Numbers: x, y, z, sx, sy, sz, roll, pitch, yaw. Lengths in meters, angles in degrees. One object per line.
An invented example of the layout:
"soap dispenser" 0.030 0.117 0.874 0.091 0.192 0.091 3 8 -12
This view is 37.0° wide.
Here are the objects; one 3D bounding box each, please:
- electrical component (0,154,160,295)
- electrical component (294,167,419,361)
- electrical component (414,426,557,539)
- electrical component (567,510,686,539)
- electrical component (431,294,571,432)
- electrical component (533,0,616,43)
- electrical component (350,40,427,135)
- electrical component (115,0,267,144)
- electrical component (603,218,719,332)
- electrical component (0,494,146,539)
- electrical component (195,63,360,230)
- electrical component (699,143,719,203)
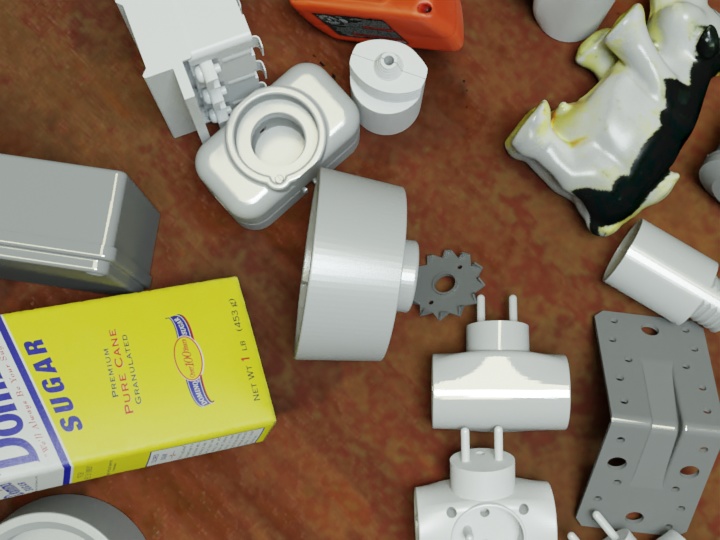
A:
"electrical component" -0.176 -0.025 0.600 0.109 0.108 0.056 8 81 1
"electrical component" 0.000 0.000 0.601 0.060 0.108 0.108 7 84 -5
"electrical component" 0.070 0.127 0.611 0.077 0.044 0.079 -2 101 -1
"electrical component" 0.152 0.175 0.612 0.077 0.043 0.079 -39 85 -4
"electrical component" 0.080 0.053 0.625 0.077 0.043 0.079 0 75 3
"electrical component" 0.114 -0.176 0.633 0.079 0.077 0.044 27 84 3
"electrical component" 0.016 -0.109 0.623 0.043 0.081 0.043 0 83 0
"electrical component" -0.090 -0.120 0.604 0.063 0.121 0.078 -20 84 -5
"electrical component" 0.189 0.009 0.630 0.081 0.043 0.043 31 84 3
"electrical component" -0.172 0.183 0.601 0.108 0.060 0.108 0 84 0
"electrical component" -0.047 -0.072 0.630 0.095 0.059 0.053 -42 85 -4
"electrical component" 0.243 -0.059 0.621 0.080 0.080 0.051 28 79 3
